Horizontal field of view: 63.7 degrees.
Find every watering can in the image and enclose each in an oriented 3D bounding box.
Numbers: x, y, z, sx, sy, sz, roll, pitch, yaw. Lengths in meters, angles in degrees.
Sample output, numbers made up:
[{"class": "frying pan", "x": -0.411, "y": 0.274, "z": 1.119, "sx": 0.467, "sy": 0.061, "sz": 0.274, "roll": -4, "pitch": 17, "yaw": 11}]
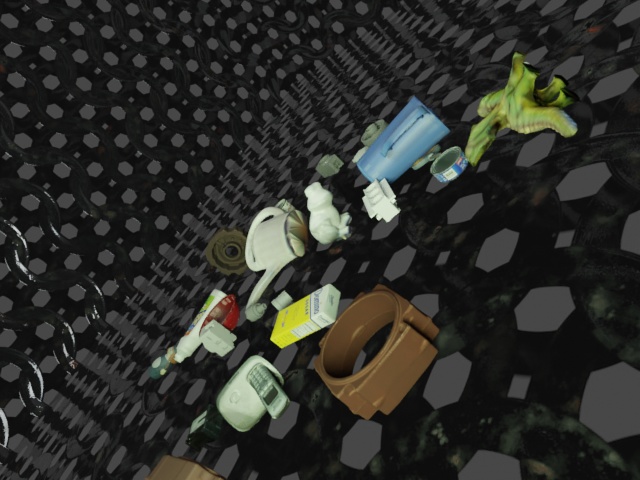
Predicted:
[{"class": "watering can", "x": -0.136, "y": 0.042, "z": 1.546, "sx": 0.222, "sy": 0.102, "sz": 0.355, "roll": -21, "pitch": 54, "yaw": 29}]

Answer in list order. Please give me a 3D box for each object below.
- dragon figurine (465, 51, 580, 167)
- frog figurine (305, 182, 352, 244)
[{"class": "dragon figurine", "x": 0.401, "y": -0.245, "z": 1.082, "sx": 0.238, "sy": 0.122, "sz": 0.420, "roll": -54, "pitch": 12, "yaw": 38}, {"class": "frog figurine", "x": 0.004, "y": -0.071, "z": 1.401, "sx": 0.121, "sy": 0.158, "sz": 0.141, "roll": -31, "pitch": 26, "yaw": 41}]
